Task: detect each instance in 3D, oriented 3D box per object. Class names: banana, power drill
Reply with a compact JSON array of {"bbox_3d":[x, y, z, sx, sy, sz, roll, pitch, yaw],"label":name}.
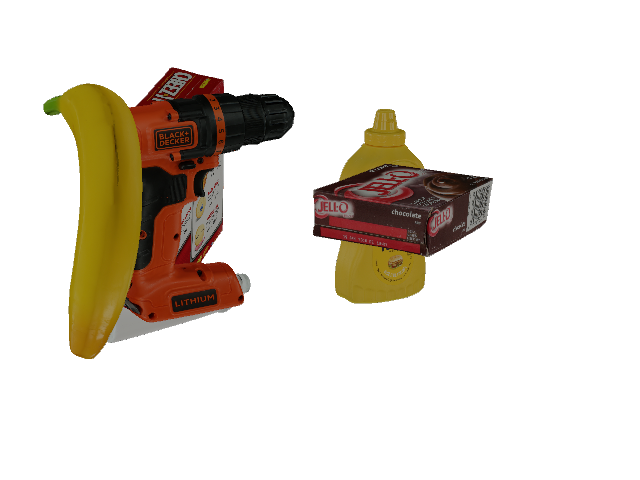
[{"bbox_3d":[-0.131,-0.028,0.632,0.037,0.198,0.070,12,-43,-32],"label":"banana"},{"bbox_3d":[-0.107,-0.032,0.916,0.184,0.188,0.057,-10,21,-24],"label":"power drill"}]

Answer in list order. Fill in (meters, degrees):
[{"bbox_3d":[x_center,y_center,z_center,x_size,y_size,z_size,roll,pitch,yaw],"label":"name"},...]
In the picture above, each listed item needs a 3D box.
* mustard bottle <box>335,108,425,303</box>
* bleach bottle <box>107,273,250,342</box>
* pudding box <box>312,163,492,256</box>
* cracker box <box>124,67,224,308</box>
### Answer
[{"bbox_3d":[0.063,-0.036,1.075,0.096,0.192,0.058,-8,18,-28],"label":"mustard bottle"},{"bbox_3d":[-0.206,0.077,1.475,0.250,0.068,0.103,-11,27,-43],"label":"bleach bottle"},{"bbox_3d":[0.060,-0.024,0.757,0.090,0.039,0.113,11,17,28],"label":"pudding box"},{"bbox_3d":[-0.165,-0.050,1.135,0.072,0.214,0.164,16,43,13],"label":"cracker box"}]
